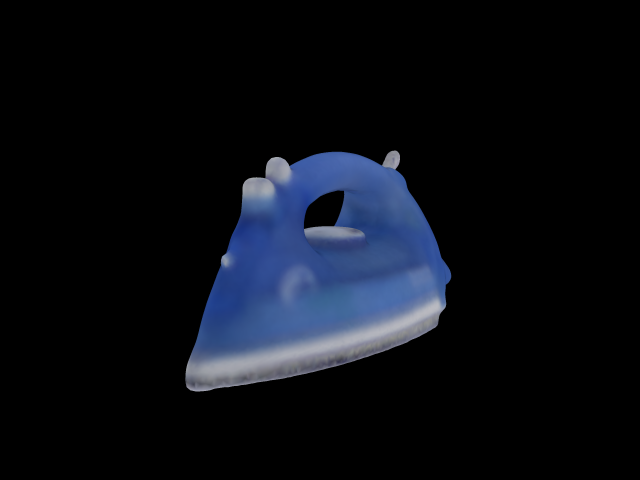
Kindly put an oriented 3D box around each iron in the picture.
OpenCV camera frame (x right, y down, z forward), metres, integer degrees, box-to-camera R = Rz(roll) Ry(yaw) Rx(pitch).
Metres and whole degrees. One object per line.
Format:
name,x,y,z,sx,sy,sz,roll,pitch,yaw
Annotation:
iron,0.004,0.001,0.400,0.118,0.141,0.259,3,5,32
